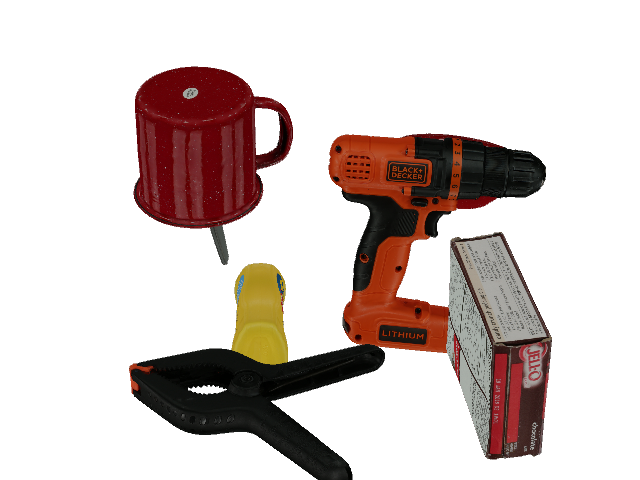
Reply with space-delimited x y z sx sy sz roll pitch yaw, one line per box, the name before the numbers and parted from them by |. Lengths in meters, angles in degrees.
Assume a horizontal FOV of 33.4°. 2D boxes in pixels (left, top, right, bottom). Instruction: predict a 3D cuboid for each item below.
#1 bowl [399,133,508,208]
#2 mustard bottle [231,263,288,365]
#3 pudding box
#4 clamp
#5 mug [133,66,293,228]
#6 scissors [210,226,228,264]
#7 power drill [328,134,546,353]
bowl | 0.161 -0.079 1.280 0.162 0.055 0.162 6 22 -3
mustard bottle | -0.065 0.080 1.151 0.058 0.096 0.191 -1 28 -3
pudding box | 0.107 0.062 0.652 0.039 0.090 0.113 -6 34 -6
clamp | -0.052 0.122 0.877 0.210 0.036 0.164 10 31 16
mug | -0.075 -0.070 0.747 0.117 0.081 0.093 -10 39 -15
scissors | -0.114 -0.084 1.150 0.096 0.202 0.016 -33 13 -35
power drill | 0.094 0.001 0.929 0.184 0.188 0.057 5 17 3
